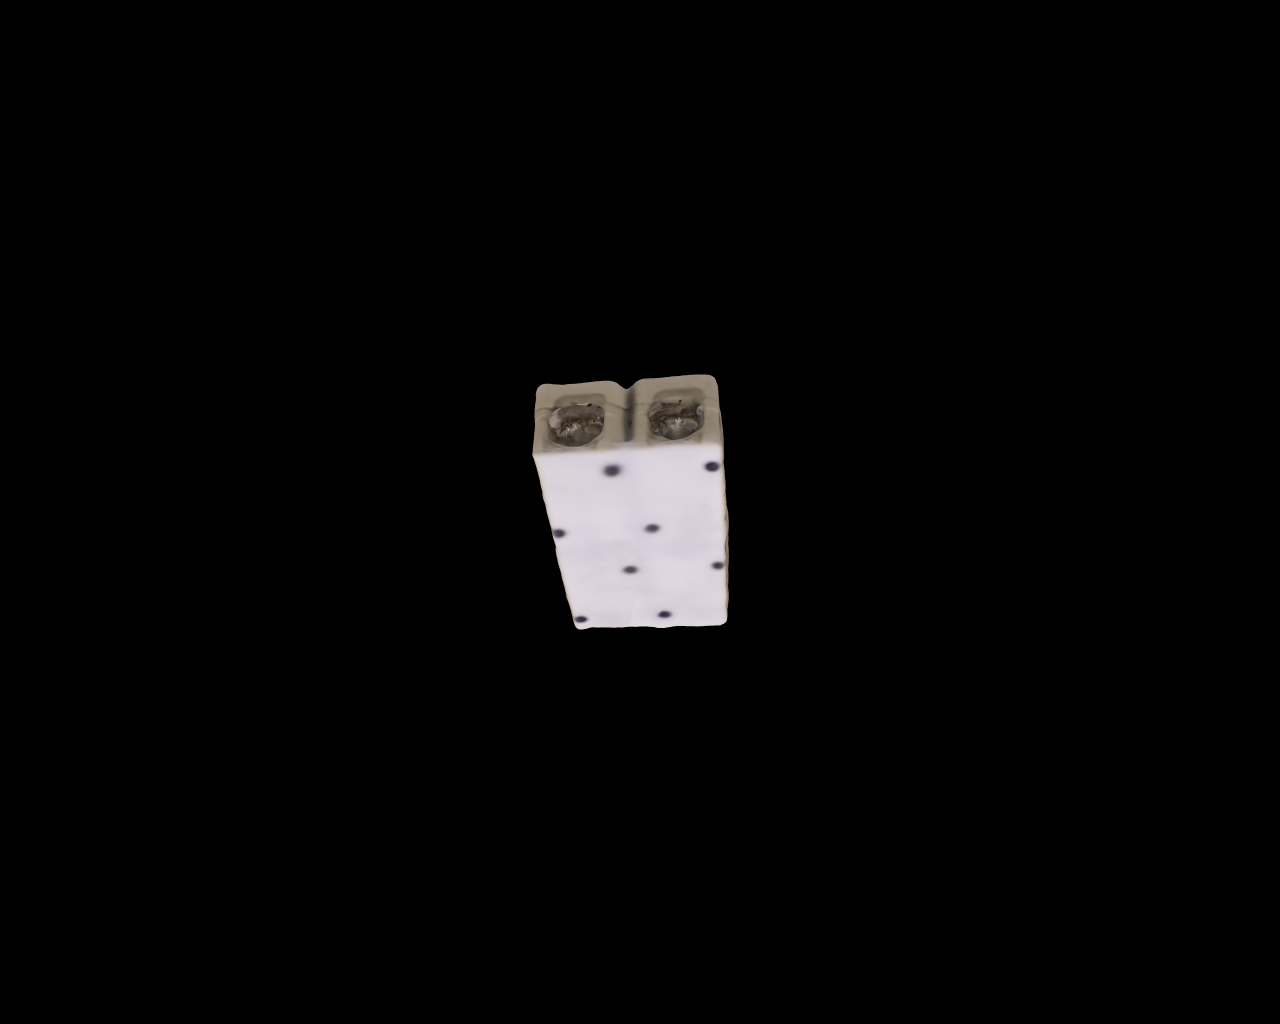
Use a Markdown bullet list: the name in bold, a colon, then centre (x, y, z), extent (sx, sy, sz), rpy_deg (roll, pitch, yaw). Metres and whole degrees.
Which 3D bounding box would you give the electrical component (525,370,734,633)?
- **electrical component**: centre (0.001, -0.003, 0.650), extent (0.105, 0.060, 0.186), rpy_deg (-3, -37, 4)
